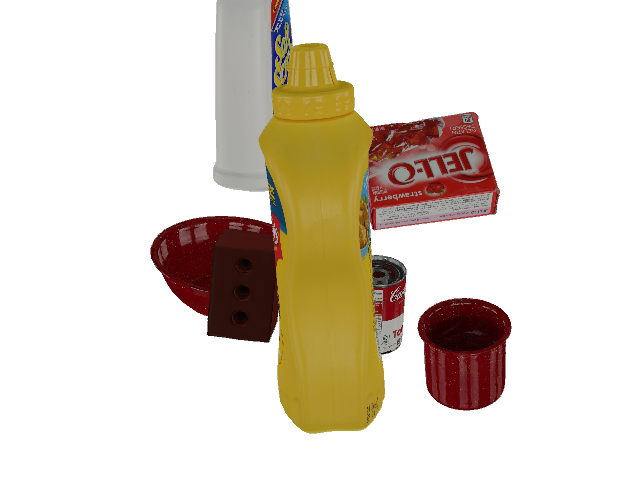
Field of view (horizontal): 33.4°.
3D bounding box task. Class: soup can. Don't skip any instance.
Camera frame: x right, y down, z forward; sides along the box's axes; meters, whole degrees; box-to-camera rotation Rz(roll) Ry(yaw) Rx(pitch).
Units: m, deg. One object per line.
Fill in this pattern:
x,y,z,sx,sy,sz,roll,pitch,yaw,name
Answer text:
0.067,0.079,1.288,0.068,0.102,0.068,0,30,0,soup can

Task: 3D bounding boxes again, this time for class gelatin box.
0.073,-0.049,0.741,0.089,0.073,0.030,-8,-36,-1,gelatin box

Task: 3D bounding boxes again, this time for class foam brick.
-0.060,0.036,0.864,0.053,0.078,0.051,6,15,5,foam brick

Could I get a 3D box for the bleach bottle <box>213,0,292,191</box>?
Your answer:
-0.060,-0.176,0.942,0.068,0.251,0.102,8,30,16,bleach bottle

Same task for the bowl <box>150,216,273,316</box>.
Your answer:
-0.094,0.035,1.100,0.162,0.055,0.162,5,29,-3,bowl

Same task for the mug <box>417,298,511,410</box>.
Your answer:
0.152,0.112,1.095,0.093,0.081,0.117,10,36,23,mug

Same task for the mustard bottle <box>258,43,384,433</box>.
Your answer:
0.001,-0.005,0.551,0.058,0.192,0.096,-3,19,1,mustard bottle
